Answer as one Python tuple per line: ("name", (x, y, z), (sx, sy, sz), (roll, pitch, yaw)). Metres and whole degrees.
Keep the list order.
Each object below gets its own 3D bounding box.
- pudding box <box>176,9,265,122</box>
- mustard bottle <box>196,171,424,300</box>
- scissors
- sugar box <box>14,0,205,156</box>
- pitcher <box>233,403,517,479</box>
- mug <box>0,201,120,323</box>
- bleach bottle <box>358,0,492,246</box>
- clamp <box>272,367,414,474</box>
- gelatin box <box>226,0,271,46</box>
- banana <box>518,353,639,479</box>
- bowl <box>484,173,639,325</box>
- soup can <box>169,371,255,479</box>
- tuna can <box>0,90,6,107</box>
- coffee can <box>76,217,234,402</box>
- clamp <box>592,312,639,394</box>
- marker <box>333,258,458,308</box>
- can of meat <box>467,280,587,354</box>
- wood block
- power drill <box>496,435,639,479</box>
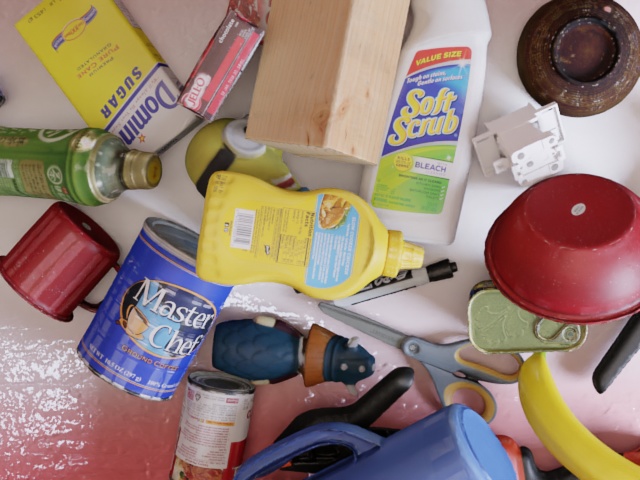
("pudding box", (-0.088, -0.150, 0.927), (0.039, 0.113, 0.090), (31, 94, -8))
("mustard bottle", (-0.006, 0.001, 0.917), (0.191, 0.058, 0.096), (9, 86, -2))
("scissors", (0.091, 0.120, 1.007), (0.202, 0.016, 0.096), (9, 100, 3))
("sugar box", (-0.197, -0.158, 1.008), (0.093, 0.048, 0.176), (-37, 89, 9))
("pitcher", (0.046, 0.239, 0.952), (0.243, 0.149, 0.145), (-34, 49, 18))
("mug", (-0.237, 0.024, 1.017), (0.081, 0.093, 0.117), (-47, 118, 4))
("bleach bottle", (0.094, -0.126, 0.966), (0.102, 0.068, 0.251), (9, 94, 7))
("clamp", (0.039, 0.187, 1.006), (0.172, 0.039, 0.120), (-25, 119, 22))
("gelatin box", (-0.045, -0.224, 0.989), (0.073, 0.030, 0.089), (14, 98, 6))
("banana", (0.235, 0.172, 0.944), (0.069, 0.037, 0.198), (-35, 65, -3))
("bowl", (0.221, -0.007, 0.913), (0.162, 0.162, 0.055), (-3, 137, 8))
("soup can", (-0.103, 0.183, 1.018), (0.068, 0.068, 0.102), (11, 96, 6))
("tuna can", (-0.345, -0.131, 1.010), (0.086, 0.086, 0.034), (-27, 90, 9))
("coffee can", (-0.149, 0.064, 0.995), (0.103, 0.102, 0.140), (30, 99, 4))
("clamp", (0.340, 0.046, 0.961), (0.164, 0.036, 0.210), (6, 95, 7))
("marker", (0.071, 0.041, 1.006), (0.121, 0.020, 0.020), (-16, 93, 9))
("can of meat", (0.183, 0.065, 0.960), (0.102, 0.084, 0.057), (-3, 95, 8))
("wood block", (0.013, -0.177, 0.931), (0.091, 0.090, 0.206), (10, 89, 34))
("power drill", (0.240, 0.264, 0.986), (0.188, 0.057, 0.184), (-9, 94, 8))
